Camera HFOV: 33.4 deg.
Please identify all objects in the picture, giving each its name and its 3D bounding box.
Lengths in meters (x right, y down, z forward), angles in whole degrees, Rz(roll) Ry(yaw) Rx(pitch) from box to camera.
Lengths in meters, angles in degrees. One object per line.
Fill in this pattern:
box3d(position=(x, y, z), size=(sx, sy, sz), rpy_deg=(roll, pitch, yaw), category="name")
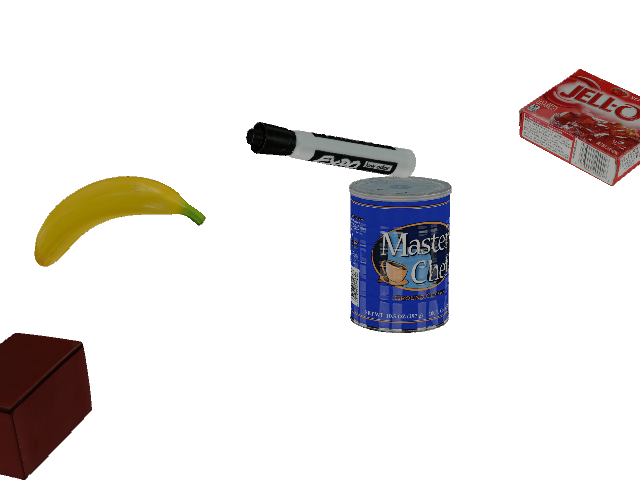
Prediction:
box3d(position=(0.081, 0.012, 1.087), size=(0.103, 0.140, 0.103), rpy_deg=(-1, 13, 0), category="coffee can")
box3d(position=(0.008, -0.055, 0.659), size=(0.120, 0.020, 0.020), rpy_deg=(7, -4, -35), category="marker")
box3d(position=(0.204, -0.087, 0.792), size=(0.073, 0.030, 0.089), rpy_deg=(-34, 51, -28), category="gelatin box")
box3d(position=(-0.186, 0.100, 0.660), size=(0.053, 0.051, 0.078), rpy_deg=(7, 28, 21), category="foam brick")
box3d(position=(-0.207, -0.022, 1.010), size=(0.198, 0.069, 0.037), rpy_deg=(-13, 19, 27), category="banana")
